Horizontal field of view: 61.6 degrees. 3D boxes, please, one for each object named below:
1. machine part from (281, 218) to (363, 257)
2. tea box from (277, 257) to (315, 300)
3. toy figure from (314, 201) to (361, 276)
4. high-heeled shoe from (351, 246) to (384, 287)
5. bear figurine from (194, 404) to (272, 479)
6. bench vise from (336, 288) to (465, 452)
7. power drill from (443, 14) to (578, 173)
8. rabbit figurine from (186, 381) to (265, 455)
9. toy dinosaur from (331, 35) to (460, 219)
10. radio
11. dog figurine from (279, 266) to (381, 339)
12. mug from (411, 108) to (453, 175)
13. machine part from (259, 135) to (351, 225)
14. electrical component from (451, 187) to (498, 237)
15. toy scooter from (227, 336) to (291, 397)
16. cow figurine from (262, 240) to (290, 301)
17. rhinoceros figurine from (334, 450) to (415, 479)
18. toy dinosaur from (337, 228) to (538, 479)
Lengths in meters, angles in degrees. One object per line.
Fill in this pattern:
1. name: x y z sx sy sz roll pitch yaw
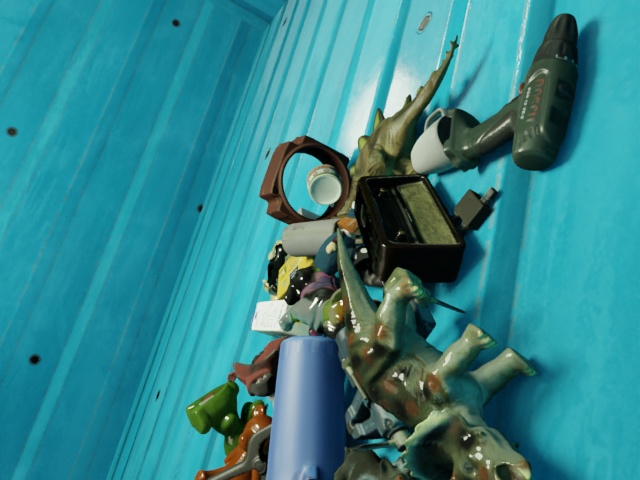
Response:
1. machine part: -0.002 -0.003 1.128 0.243 0.079 0.079 -2 66 49
2. tea box: -0.032 0.072 1.266 0.169 0.068 0.098 -48 28 37
3. toy figure: 0.048 -0.006 1.004 0.154 0.058 0.064 -55 8 4
4. high-heeled shoe: 0.088 0.069 0.948 0.145 0.086 0.249 -36 15 19
5. bear figurine: -0.158 0.453 1.121 0.120 0.132 0.195 32 105 37
6. bench vise: 0.104 0.179 0.795 0.240 0.129 0.224 -60 25 28
7. power drill: 0.287 -0.197 0.802 0.207 0.086 0.232 -15 57 53
8. rabbit figurine: -0.208 0.425 1.247 0.159 0.170 0.121 -31 3 -34
9. toy dinosaur: 0.136 -0.181 1.076 0.471 0.105 0.199 -49 28 39
10. radio: 0.136 -0.026 0.877 0.230 0.131 0.073 -102 13 -56
11. dog figurine: 0.025 0.115 1.055 0.219 0.108 0.191 -30 40 50
12. mug: 0.202 -0.167 0.935 0.107 0.081 0.109 -40 60 58
13. machine part: -0.026 -0.128 1.267 0.087 0.201 0.201 -7 62 62
14. electrical component: 0.236 -0.049 0.835 0.094 0.021 0.063 -57 24 25
15. toy scooter: -0.121 0.269 1.147 0.135 0.075 0.184 -10 17 33
16. cow figurine: -0.103 0.085 1.376 0.167 0.098 0.068 -63 29 8
17. rhinoceros figurine: 0.089 0.348 0.736 0.112 0.073 0.190 -61 19 -10
18. toy dinosaur: 0.109 0.155 0.665 0.192 0.131 0.405 -54 47 3
